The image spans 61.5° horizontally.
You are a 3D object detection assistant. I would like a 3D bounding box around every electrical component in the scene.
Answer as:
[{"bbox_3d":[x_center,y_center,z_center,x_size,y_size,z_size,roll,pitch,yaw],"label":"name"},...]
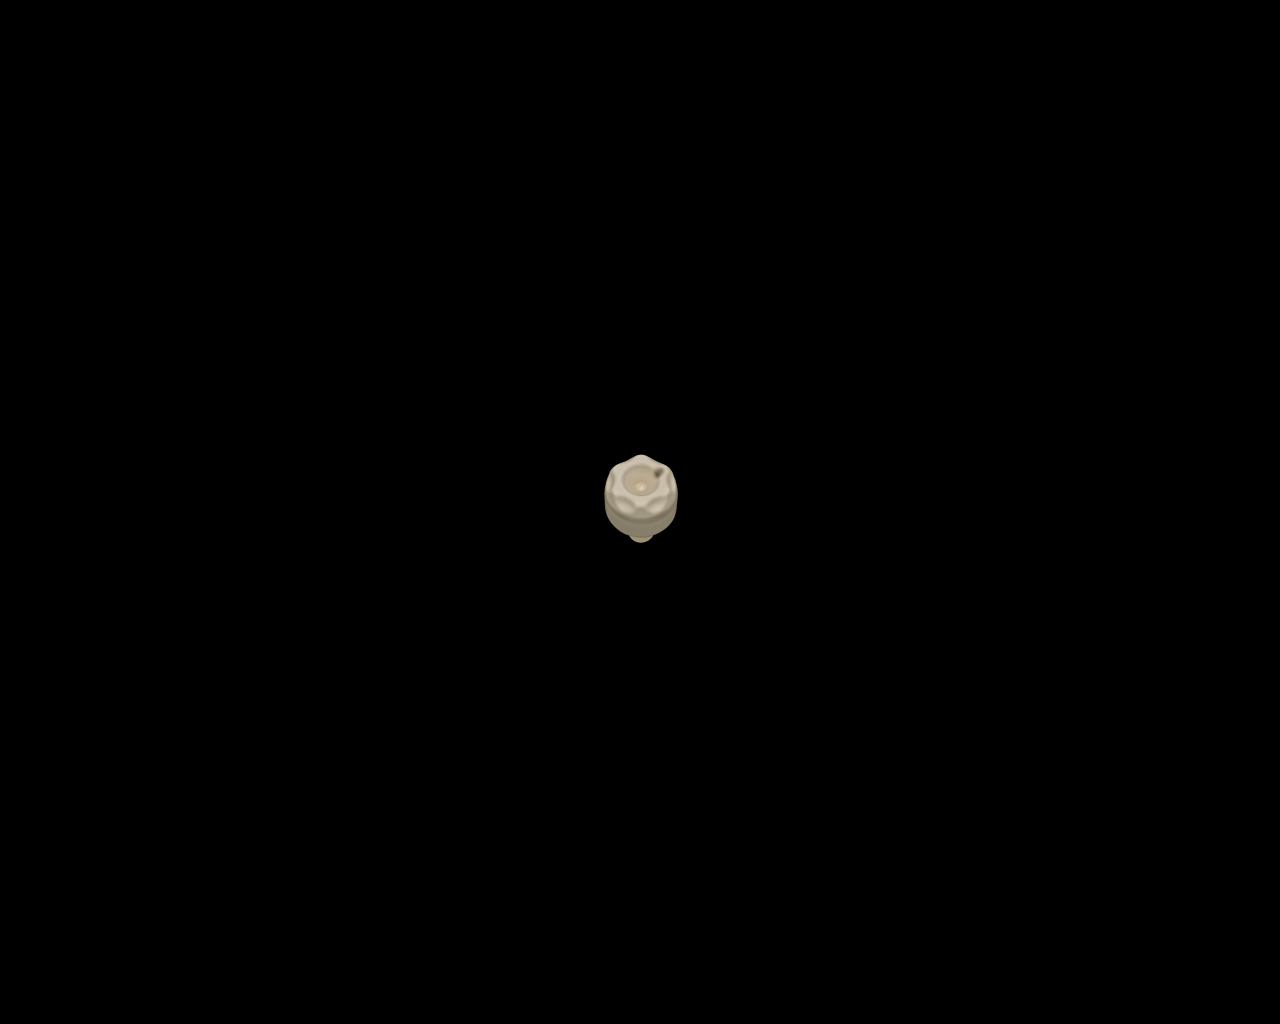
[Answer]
[{"bbox_3d":[0.001,-0.003,0.650,0.043,0.043,0.062,0,-33,0],"label":"electrical component"}]
